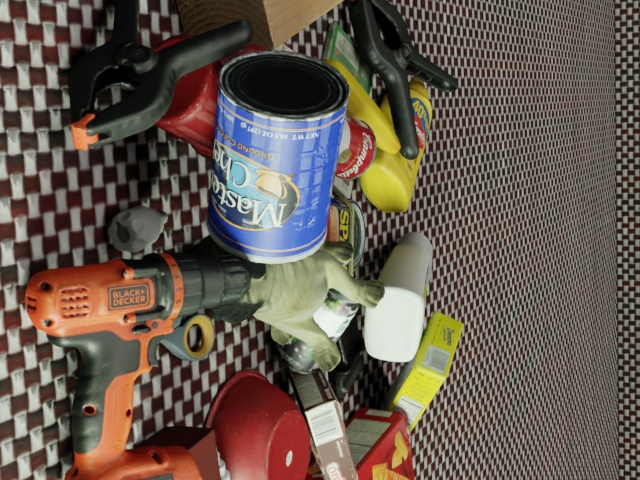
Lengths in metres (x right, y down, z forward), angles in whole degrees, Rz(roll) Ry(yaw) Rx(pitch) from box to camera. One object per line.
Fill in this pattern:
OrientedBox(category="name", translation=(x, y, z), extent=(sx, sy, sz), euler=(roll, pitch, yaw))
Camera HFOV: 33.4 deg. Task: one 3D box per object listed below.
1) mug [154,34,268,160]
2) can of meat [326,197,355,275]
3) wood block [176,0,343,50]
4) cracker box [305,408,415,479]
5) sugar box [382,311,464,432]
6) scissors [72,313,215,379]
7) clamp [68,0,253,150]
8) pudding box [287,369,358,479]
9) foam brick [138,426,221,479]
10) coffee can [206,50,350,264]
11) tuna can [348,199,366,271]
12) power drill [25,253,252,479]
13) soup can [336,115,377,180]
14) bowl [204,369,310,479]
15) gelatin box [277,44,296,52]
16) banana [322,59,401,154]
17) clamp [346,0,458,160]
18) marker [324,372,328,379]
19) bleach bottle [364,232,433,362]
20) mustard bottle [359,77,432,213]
OrientedBox(category="mug", translation=(-0.091, -0.128, 0.898), extent=(0.081, 0.117, 0.093), euler=(24, 45, -57))
OrientedBox(category="can of meat", translation=(-0.007, 0.001, 1.137), extent=(0.083, 0.058, 0.102), euler=(8, 83, -61))
OrientedBox(category="wood block", translation=(-0.046, -0.248, 1.009), extent=(0.205, 0.090, 0.091), euler=(-48, 132, -53))
OrientedBox(category="cracker box", translation=(0.043, 0.315, 1.234), extent=(0.213, 0.072, 0.164), euler=(-36, 122, -58))
OrientedBox(category="sugar box", translation=(0.120, 0.177, 1.322), extent=(0.176, 0.048, 0.093), euler=(109, 6, -48))
OrientedBox(category="scissors", translation=(-0.139, 0.093, 0.910), extent=(0.201, 0.016, 0.096), euler=(-53, 135, -51))
OrientedBox(category="clamp", translation=(-0.129, -0.134, 0.824), extent=(0.039, 0.120, 0.171), euler=(88, 20, -60))
OrientedBox(category="pudding box", translation=(0.002, 0.194, 1.134), extent=(0.090, 0.039, 0.113), euler=(-121, -164, -60))
OrientedBox(category="foam brick", translation=(-0.120, 0.205, 0.915), extent=(0.052, 0.051, 0.078), euler=(-29, 116, -59))
OrientedBox(category="coffee can", translation=(-0.036, -0.066, 0.858), extent=(0.102, 0.103, 0.140), euler=(-55, 160, -49))
OrientedBox(category="tuna can", translation=(0.021, -0.005, 1.221), extent=(0.086, 0.034, 0.086), euler=(-4, 94, -64))
OrientedBox(category="power drill", translation=(-0.131, 0.104, 0.818), extent=(0.184, 0.057, 0.188), euler=(-5, 96, -34))
OrientedBox(category="soup can", translation=(0.005, -0.106, 1.129), extent=(0.102, 0.069, 0.068), euler=(13, 79, -54))
OrientedBox(category="bowl", translation=(-0.054, 0.210, 1.049), extent=(0.161, 0.055, 0.162), euler=(-7, 98, -64))
OrientedBox(category="gelatin box", translation=(-0.041, -0.153, 1.049), extent=(0.089, 0.030, 0.073), euler=(33, 57, -24))
OrientedBox(category="banana", translation=(0.035, -0.154, 1.189), extent=(0.070, 0.037, 0.197), euler=(62, 12, 28))
OrientedBox(category="clamp", translation=(0.090, -0.211, 1.292), extent=(0.210, 0.036, 0.164), euler=(50, 45, -29))
OrientedBox(category="marker", translation=(0.000, 0.154, 1.199), extent=(0.020, 0.020, 0.121), euler=(-23, 111, -62))
OrientedBox(category="bleach bottle", translation=(0.107, 0.049, 1.332), extent=(0.250, 0.068, 0.103), euler=(-65, 161, -63))
OrientedBox(category="mustard bottle", translation=(0.103, -0.134, 1.358), extent=(0.096, 0.058, 0.191), euler=(57, 41, -43))
